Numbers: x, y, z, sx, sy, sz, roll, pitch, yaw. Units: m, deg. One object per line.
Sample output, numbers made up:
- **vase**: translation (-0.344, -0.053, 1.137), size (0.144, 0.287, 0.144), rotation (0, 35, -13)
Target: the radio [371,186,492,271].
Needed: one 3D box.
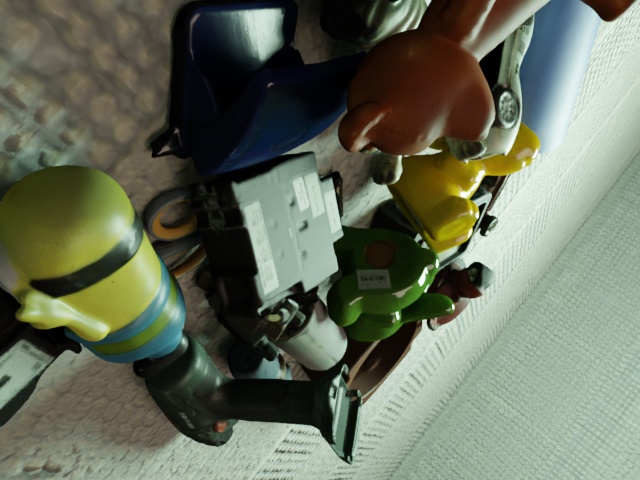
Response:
- **radio**: translation (0.159, -0.011, 0.801), size (0.229, 0.073, 0.131), rotation (-25, 142, -43)

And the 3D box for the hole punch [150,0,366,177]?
- **hole punch**: translation (-0.037, -0.098, 0.382), size (0.142, 0.092, 0.115), rotation (-31, 149, -42)

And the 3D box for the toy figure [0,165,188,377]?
- **toy figure**: translation (-0.141, 0.025, 0.359), size (0.089, 0.082, 0.180), rotation (-46, 145, -16)

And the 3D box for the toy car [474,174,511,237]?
- **toy car**: translation (0.270, -0.095, 0.862), size (0.053, 0.089, 0.202), rotation (-16, 136, -51)

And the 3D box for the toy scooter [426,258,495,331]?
- **toy scooter**: translation (0.211, 0.085, 0.920), size (0.135, 0.075, 0.184), rotation (-54, -164, 0)

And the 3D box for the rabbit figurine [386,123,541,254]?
- **rabbit figurine**: translation (0.168, -0.087, 0.637), size (0.173, 0.162, 0.121), rotation (-33, 152, 8)

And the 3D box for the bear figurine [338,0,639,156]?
- **bear figurine**: translation (0.104, -0.119, 0.328), size (0.195, 0.132, 0.120), rotation (-60, 173, 11)

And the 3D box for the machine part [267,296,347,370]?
- **machine part**: translation (-0.020, 0.105, 0.655), size (0.079, 0.079, 0.243), rotation (-49, 152, -8)

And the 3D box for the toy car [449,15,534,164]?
- **toy car**: translation (0.178, -0.178, 0.565), size (0.056, 0.074, 0.201), rotation (23, 73, -35)

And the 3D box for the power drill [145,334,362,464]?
- **power drill**: translation (-0.063, 0.173, 0.556), size (0.231, 0.208, 0.086), rotation (71, 31, -50)

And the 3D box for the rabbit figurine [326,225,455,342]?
- **rabbit figurine**: translation (0.078, 0.063, 0.673), size (0.159, 0.121, 0.170), rotation (-10, 144, -8)

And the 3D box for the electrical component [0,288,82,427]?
- **electrical component**: translation (-0.225, 0.088, 0.345), size (0.119, 0.048, 0.074), rotation (-46, 152, -13)

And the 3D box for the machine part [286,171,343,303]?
- **machine part**: translation (-0.001, -0.002, 0.563), size (0.084, 0.039, 0.139), rotation (92, 15, -58)

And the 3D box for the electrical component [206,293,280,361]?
- **electrical component**: translation (-0.082, 0.087, 0.551), size (0.021, 0.094, 0.063), rotation (-48, -170, -19)

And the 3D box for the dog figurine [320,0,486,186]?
- **dog figurine**: translation (0.065, -0.170, 0.468), size (0.121, 0.172, 0.190), rotation (-22, 121, 4)

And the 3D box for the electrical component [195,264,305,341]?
- **electrical component**: translation (-0.063, 0.052, 0.505), size (0.045, 0.102, 0.078), rotation (-57, 170, 27)

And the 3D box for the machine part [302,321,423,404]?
- **machine part**: translation (0.071, 0.167, 0.861), size (0.201, 0.087, 0.200), rotation (-44, 151, -14)

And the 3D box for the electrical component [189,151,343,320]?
- **electrical component**: translation (-0.037, -0.011, 0.454), size (0.134, 0.058, 0.114), rotation (-29, 115, -49)

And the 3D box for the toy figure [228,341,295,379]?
- **toy figure**: translation (-0.069, 0.158, 0.662), size (0.064, 0.058, 0.154), rotation (-41, 156, -10)
